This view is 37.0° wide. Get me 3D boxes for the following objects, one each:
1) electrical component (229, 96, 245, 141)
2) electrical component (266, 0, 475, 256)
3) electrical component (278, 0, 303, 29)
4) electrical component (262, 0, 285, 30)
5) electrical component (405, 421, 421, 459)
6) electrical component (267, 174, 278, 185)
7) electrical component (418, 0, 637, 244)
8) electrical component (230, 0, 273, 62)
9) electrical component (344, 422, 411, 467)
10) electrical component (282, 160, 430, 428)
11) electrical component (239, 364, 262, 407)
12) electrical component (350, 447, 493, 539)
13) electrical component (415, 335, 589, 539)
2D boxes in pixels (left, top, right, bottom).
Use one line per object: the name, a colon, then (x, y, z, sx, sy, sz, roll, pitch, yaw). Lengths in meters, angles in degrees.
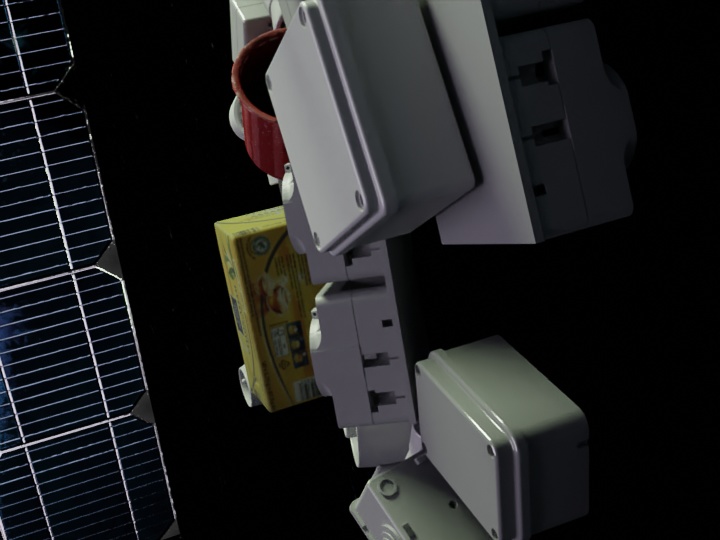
electrical component: (-0.092, -0.142, 0.984, 0.047, 0.055, 0.055, -174, 70, -75)
electrical component: (0.001, -0.072, 0.537, 0.109, 0.056, 0.108, 145, 109, -72)
electrical component: (-0.023, -0.195, 0.708, 0.061, 0.062, 0.096, 143, 111, -72)
electrical component: (-0.053, -0.202, 0.834, 0.065, 0.044, 0.044, -116, 19, -44)
electrical component: (0.053, 0.134, 0.792, 0.044, 0.044, 0.065, -124, 30, -45)
electrical component: (-0.061, -0.117, 0.924, 0.079, 0.044, 0.077, 178, 77, -72)
electrical component: (0.065, -0.110, 0.510, 0.105, 0.060, 0.186, -176, 72, -72)
electrical component: (-0.074, -0.185, 0.901, 0.065, 0.047, 0.076, 94, 154, -47)
electrical component: (0.017, 0.115, 0.887, 0.099, 0.064, 0.099, 172, 90, -84)
electrical component: (0.000, 0.000, 0.721, 0.105, 0.060, 0.186, -52, -47, -74)
electrical component: (-0.086, 0.100, 1.133, 0.043, 0.077, 0.079, -124, 25, -47)
electrical component: (0.055, 0.163, 0.707, 0.099, 0.100, 0.048, 54, 151, 22)
electrical component: (0.082, 0.099, 0.641, 0.113, 0.057, 0.078, -134, 33, -57)
